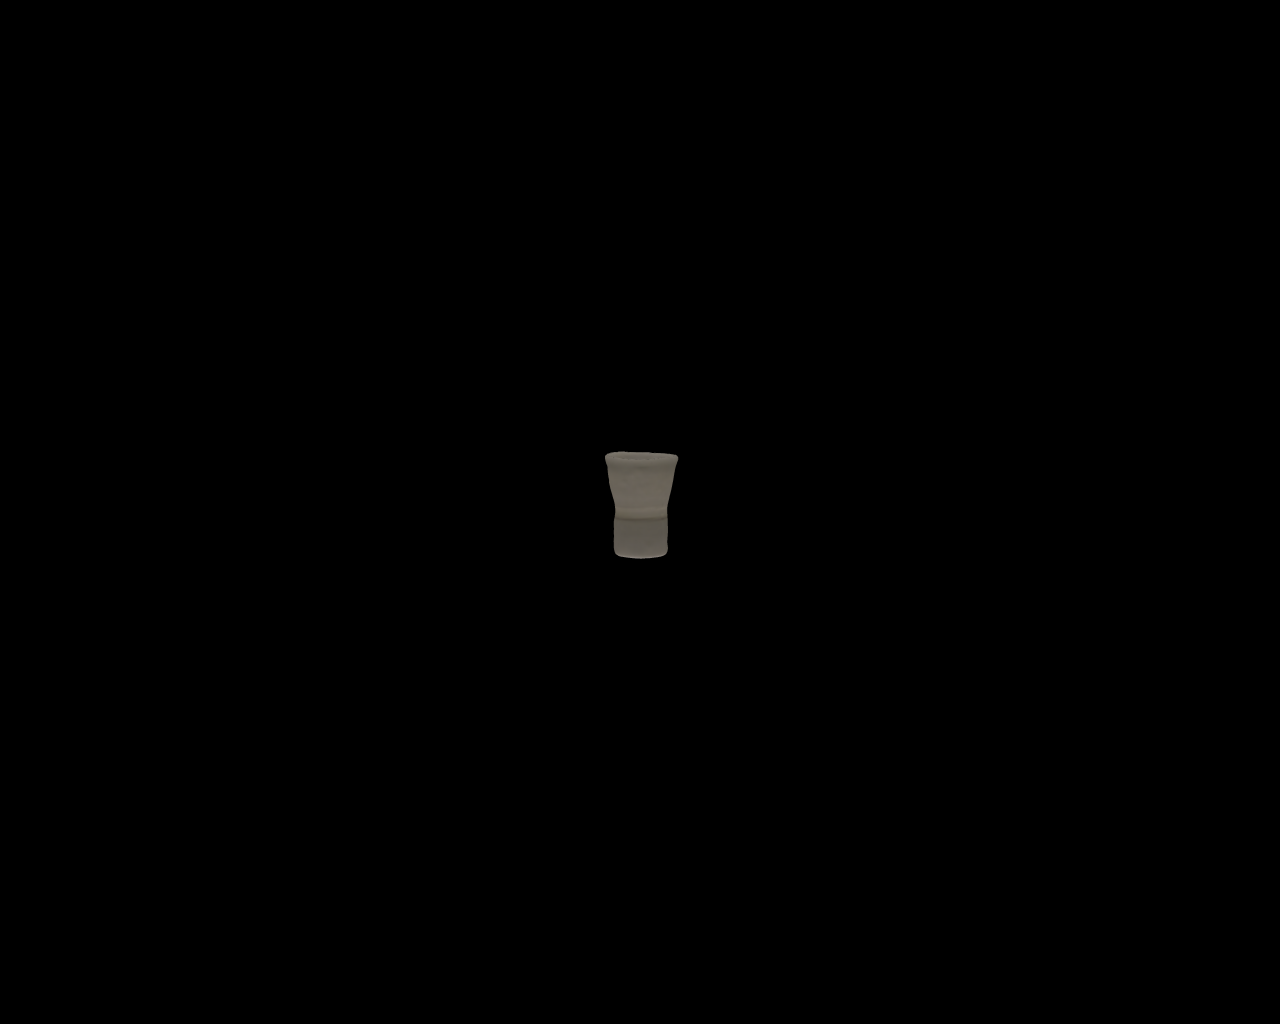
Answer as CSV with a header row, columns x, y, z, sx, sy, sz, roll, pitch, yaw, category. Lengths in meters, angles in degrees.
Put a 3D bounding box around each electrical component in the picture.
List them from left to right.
x,y,z,sx,sy,sz,roll,pitch,yaw,category
0.001,-0.003,0.650,0.044,0.065,0.044,0,7,0,electrical component
